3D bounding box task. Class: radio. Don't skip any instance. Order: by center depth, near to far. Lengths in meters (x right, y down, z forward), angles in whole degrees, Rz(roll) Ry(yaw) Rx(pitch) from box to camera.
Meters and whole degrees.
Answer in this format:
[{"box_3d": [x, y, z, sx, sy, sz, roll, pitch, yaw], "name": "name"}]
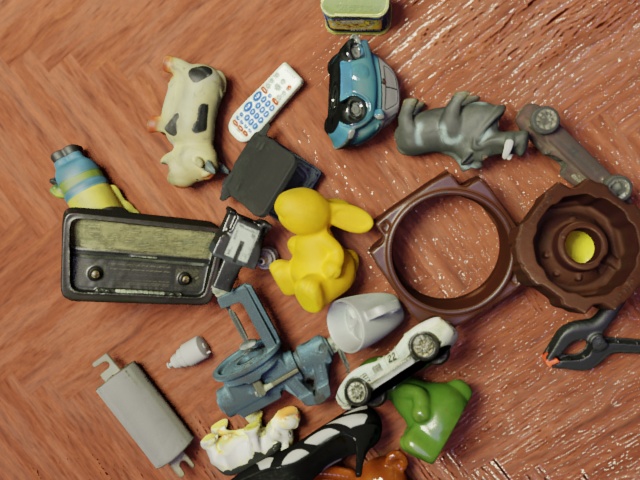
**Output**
[{"box_3d": [-0.272, 0.027, 0.819, 0.229, 0.073, 0.131, 6, 100, -25], "name": "radio"}]

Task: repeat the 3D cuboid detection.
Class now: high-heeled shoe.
[{"box_3d": [-0.024, 0.325, 0.843, 0.249, 0.145, 0.086, -12, 114, 11], "name": "high-heeled shoe"}]

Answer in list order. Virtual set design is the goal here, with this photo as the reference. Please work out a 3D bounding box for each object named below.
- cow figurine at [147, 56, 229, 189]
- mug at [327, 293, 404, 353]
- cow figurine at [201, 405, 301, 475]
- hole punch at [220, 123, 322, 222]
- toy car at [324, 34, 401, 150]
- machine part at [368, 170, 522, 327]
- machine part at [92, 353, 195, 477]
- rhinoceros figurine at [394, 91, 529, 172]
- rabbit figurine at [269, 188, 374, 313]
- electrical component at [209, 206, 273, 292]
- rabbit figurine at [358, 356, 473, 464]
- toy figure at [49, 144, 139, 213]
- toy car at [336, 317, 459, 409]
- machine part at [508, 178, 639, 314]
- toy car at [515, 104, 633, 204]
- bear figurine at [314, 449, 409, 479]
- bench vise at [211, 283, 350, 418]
[{"box_3d": [-0.196, -0.175, 0.838, 0.127, 0.085, 0.194, 17, 97, 11], "name": "cow figurine"}, {"box_3d": [0.081, 0.112, 0.812, 0.109, 0.107, 0.081, -45, 66, 44], "name": "mug"}, {"box_3d": [-0.101, 0.335, 0.886, 0.167, 0.068, 0.098, -19, 99, 12], "name": "cow figurine"}, {"box_3d": [-0.073, -0.094, 0.837, 0.116, 0.092, 0.142, 39, 104, 33], "name": "hole punch"}, {"box_3d": [0.066, -0.213, 0.797, 0.103, 0.109, 0.161, 3, 85, -16], "name": "toy car"}, {"box_3d": [0.191, 0.014, 0.807, 0.201, 0.087, 0.201, -34, 92, 11], "name": "machine part"}, {"box_3d": [-0.292, 0.291, 0.901, 0.079, 0.079, 0.243, -37, 90, 9], "name": "machine part"}, {"box_3d": [0.201, -0.155, 0.775, 0.191, 0.073, 0.112, 6, 97, 21], "name": "rhinoceros figurine"}, {"box_3d": [-0.002, -0.002, 0.795, 0.162, 0.122, 0.173, -27, 115, -13], "name": "rabbit figurine"}, {"box_3d": [-0.127, 0.016, 0.813, 0.075, 0.048, 0.119, 19, 94, -20], "name": "electrical component"}, {"box_3d": [0.134, 0.232, 0.826, 0.170, 0.121, 0.159, 30, 95, 18], "name": "rabbit figurine"}, {"box_3d": [-0.371, -0.066, 0.865, 0.082, 0.089, 0.180, -29, 95, 17], "name": "toy figure"}, {"box_3d": [0.108, 0.180, 0.768, 0.202, 0.073, 0.056, -38, 59, 14], "name": "toy car"}, {"box_3d": [0.345, 0.010, 0.716, 0.179, 0.056, 0.179, 0, 82, 3], "name": "machine part"}, {"box_3d": [0.360, -0.116, 0.770, 0.202, 0.089, 0.053, 45, 98, -1], "name": "toy car"}, {"box_3d": [0.054, 0.414, 0.850, 0.196, 0.132, 0.120, -9, 118, 12], "name": "bear figurine"}, {"box_3d": [-0.084, 0.162, 0.841, 0.224, 0.129, 0.240, -26, 98, 8], "name": "bench vise"}]
